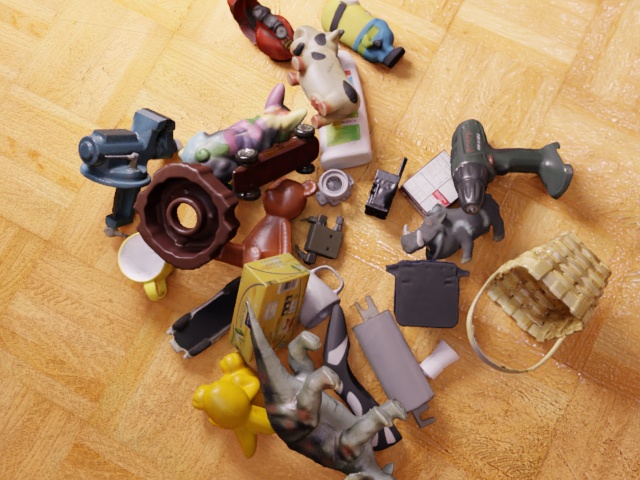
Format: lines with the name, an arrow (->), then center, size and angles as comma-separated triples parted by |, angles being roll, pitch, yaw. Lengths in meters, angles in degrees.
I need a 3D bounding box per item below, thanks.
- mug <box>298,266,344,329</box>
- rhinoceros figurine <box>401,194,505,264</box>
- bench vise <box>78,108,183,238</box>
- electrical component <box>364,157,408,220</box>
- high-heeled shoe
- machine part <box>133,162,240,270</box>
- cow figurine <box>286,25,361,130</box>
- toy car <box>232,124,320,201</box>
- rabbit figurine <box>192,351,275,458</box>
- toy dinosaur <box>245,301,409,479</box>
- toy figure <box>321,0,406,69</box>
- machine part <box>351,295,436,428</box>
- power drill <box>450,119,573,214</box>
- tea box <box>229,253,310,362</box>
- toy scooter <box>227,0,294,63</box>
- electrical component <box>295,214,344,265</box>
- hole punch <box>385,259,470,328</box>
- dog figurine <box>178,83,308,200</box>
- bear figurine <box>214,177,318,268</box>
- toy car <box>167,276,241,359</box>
mug -> -0.018, 0.087, 0.970 | 0.109, 0.080, 0.107 | -44, 73, 4
rhinoceros figurine -> 0.237, -0.018, 0.959 | 0.190, 0.073, 0.112 | -25, 111, -6
bench vise -> -0.353, -0.120, 0.996 | 0.129, 0.223, 0.240 | 22, 112, 11
electrical component -> 0.123, -0.102, 1.000 | 0.048, 0.075, 0.119 | 19, 85, 5
high-heeled shoe -> 0.077, 0.239, 0.931 | 0.145, 0.086, 0.248 | 4, 89, -3
machine part -> -0.221, -0.041, 0.901 | 0.180, 0.056, 0.179 | 3, 104, 14
cow figurine -> 0.008, -0.306, 0.972 | 0.127, 0.085, 0.195 | -22, 76, -26
toy car -> -0.079, -0.139, 0.948 | 0.053, 0.089, 0.202 | 32, 47, 33
rabbit figurine -> -0.145, 0.279, 0.896 | 0.122, 0.173, 0.162 | -38, 76, -8
toy dinosaur -> -0.004, 0.283, 0.842 | 0.405, 0.131, 0.192 | 40, 99, 3
toy figure -> 0.082, -0.406, 1.056 | 0.089, 0.082, 0.180 | -44, 83, -7
machine part -> 0.127, 0.212, 0.942 | 0.079, 0.079, 0.243 | -27, 81, -2
power drill -> 0.332, -0.121, 0.959 | 0.207, 0.085, 0.232 | 1, 47, -2
tea box -> -0.088, 0.114, 0.912 | 0.068, 0.098, 0.169 | 42, 127, 34
toy scooter -> -0.117, -0.431, 1.042 | 0.184, 0.135, 0.075 | 43, 83, 8
electrical component -> -0.002, -0.002, 1.006 | 0.078, 0.045, 0.102 | 13, 82, -24
hole punch -> 0.185, 0.092, 0.946 | 0.142, 0.092, 0.115 | 3, 89, 8
dog figurine -> -0.129, -0.190, 0.983 | 0.219, 0.191, 0.108 | -45, 74, 10
bear figurine -> -0.092, -0.034, 0.973 | 0.120, 0.132, 0.195 | 17, 87, 35
toy car -> -0.186, 0.138, 0.983 | 0.202, 0.056, 0.073 | -36, 87, -3
